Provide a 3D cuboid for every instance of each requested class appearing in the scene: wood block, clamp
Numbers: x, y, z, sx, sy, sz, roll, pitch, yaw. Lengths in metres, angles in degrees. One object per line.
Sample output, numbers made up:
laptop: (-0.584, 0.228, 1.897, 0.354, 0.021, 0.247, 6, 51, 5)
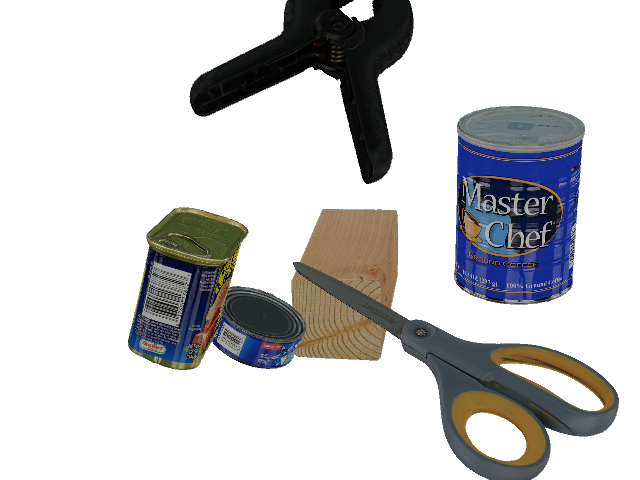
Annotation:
wood block: (0.031, 0.042, 1.154, 0.091, 0.090, 0.206, 2, 22, 8)
clamp: (0.015, -0.108, 0.634, 0.120, 0.171, 0.039, 33, -29, 6)

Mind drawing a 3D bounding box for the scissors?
scissors: (0.051, 0.066, 0.555, 0.202, 0.016, 0.096, 17, 42, 24)

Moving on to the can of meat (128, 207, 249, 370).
can of meat: (-0.093, 0.032, 0.746, 0.057, 0.084, 0.102, 17, 16, 2)

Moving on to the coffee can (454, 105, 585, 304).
coffee can: (0.165, -0.031, 0.897, 0.103, 0.140, 0.103, -2, 24, 1)

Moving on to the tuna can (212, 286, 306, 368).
tuna can: (-0.059, 0.079, 0.966, 0.086, 0.034, 0.086, 19, 23, -9)
